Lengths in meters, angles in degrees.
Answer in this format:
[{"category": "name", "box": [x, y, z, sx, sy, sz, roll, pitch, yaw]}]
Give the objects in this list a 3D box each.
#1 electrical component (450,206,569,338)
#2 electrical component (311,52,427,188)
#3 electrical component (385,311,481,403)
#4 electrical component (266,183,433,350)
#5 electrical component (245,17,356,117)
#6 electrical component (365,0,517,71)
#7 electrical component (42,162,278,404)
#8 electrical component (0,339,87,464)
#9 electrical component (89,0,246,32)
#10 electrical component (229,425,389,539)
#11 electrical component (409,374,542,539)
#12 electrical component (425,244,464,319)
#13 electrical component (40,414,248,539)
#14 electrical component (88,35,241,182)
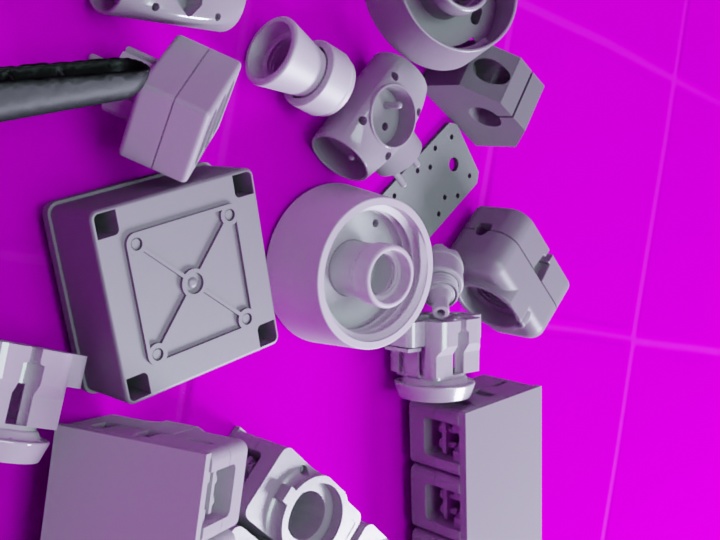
[{"category": "electrical component", "box": [0.110, 0.005, 0.814, 0.059, 0.054, 0.095, -55, 129, -23]}, {"category": "electrical component", "box": [0.016, -0.089, 0.714, 0.077, 0.044, 0.079, -56, 129, -23]}, {"category": "electrical component", "box": [0.053, 0.062, 0.765, 0.078, 0.058, 0.057, -4, 96, -44]}, {"category": "electrical component", "box": [0.000, 0.000, 0.696, 0.108, 0.060, 0.108, -9, 104, -40]}, {"category": "electrical component", "box": [-0.036, -0.123, 0.658, 0.055, 0.045, 0.045, 23, 80, -44]}, {"category": "electrical component", "box": [0.053, -0.182, 0.710, 0.099, 0.064, 0.099, 2, 84, -26]}, {"category": "electrical component", "box": [-0.108, 0.004, 0.599, 0.109, 0.056, 0.108, -22, 111, -40]}, {"category": "electrical component", "box": [-0.181, 0.064, 0.537, 0.078, 0.058, 0.057, 17, 81, -45]}, {"category": "electrical component", "box": [-0.104, -0.174, 0.585, 0.077, 0.043, 0.079, -3, 98, -44]}, {"category": "electrical component", "box": [-0.037, 0.200, 0.696, 0.186, 0.060, 0.105, 50, 62, -37]}, {"category": "electrical component", "box": [0.085, 0.162, 0.808, 0.089, 0.062, 0.150, -11, 104, -43]}, {"category": "electrical component", "box": [0.056, 0.011, 0.758, 0.061, 0.035, 0.035, -87, 152, -53]}, {"category": "electrical component", "box": [-0.119, 0.161, 0.581, 0.062, 0.089, 0.150, 4, 94, -74]}, {"category": "electrical component", "box": [-0.113, -0.095, 0.577, 0.065, 0.077, 0.047, -74, -171, -54]}]
